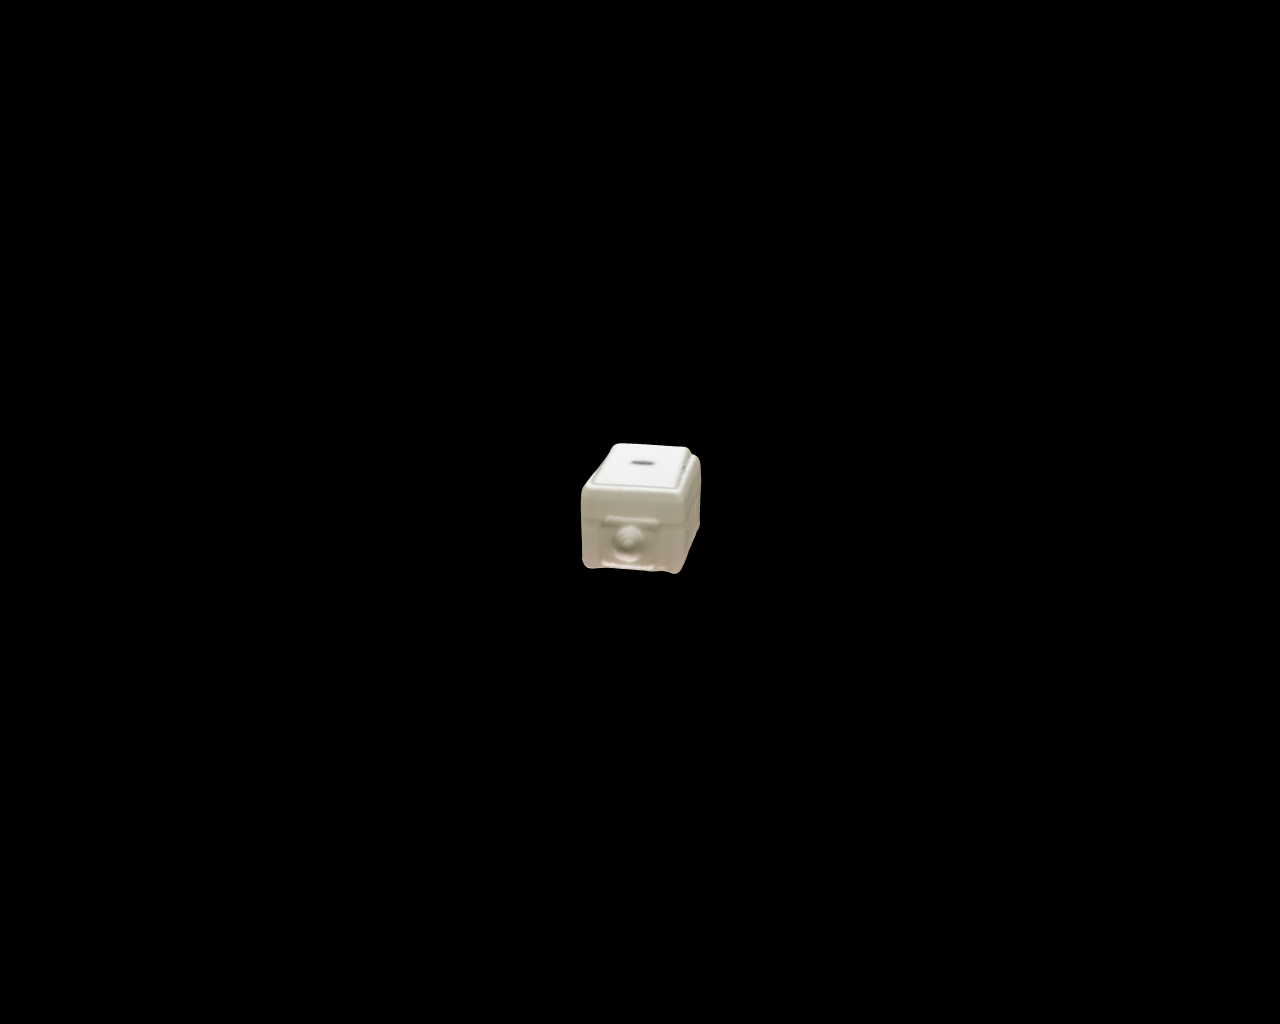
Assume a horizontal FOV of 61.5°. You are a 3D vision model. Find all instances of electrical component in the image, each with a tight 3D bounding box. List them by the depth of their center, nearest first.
[{"bbox_3d":[0.001,-0.003,0.650,0.062,0.061,0.096,4,21,11],"label":"electrical component"}]
